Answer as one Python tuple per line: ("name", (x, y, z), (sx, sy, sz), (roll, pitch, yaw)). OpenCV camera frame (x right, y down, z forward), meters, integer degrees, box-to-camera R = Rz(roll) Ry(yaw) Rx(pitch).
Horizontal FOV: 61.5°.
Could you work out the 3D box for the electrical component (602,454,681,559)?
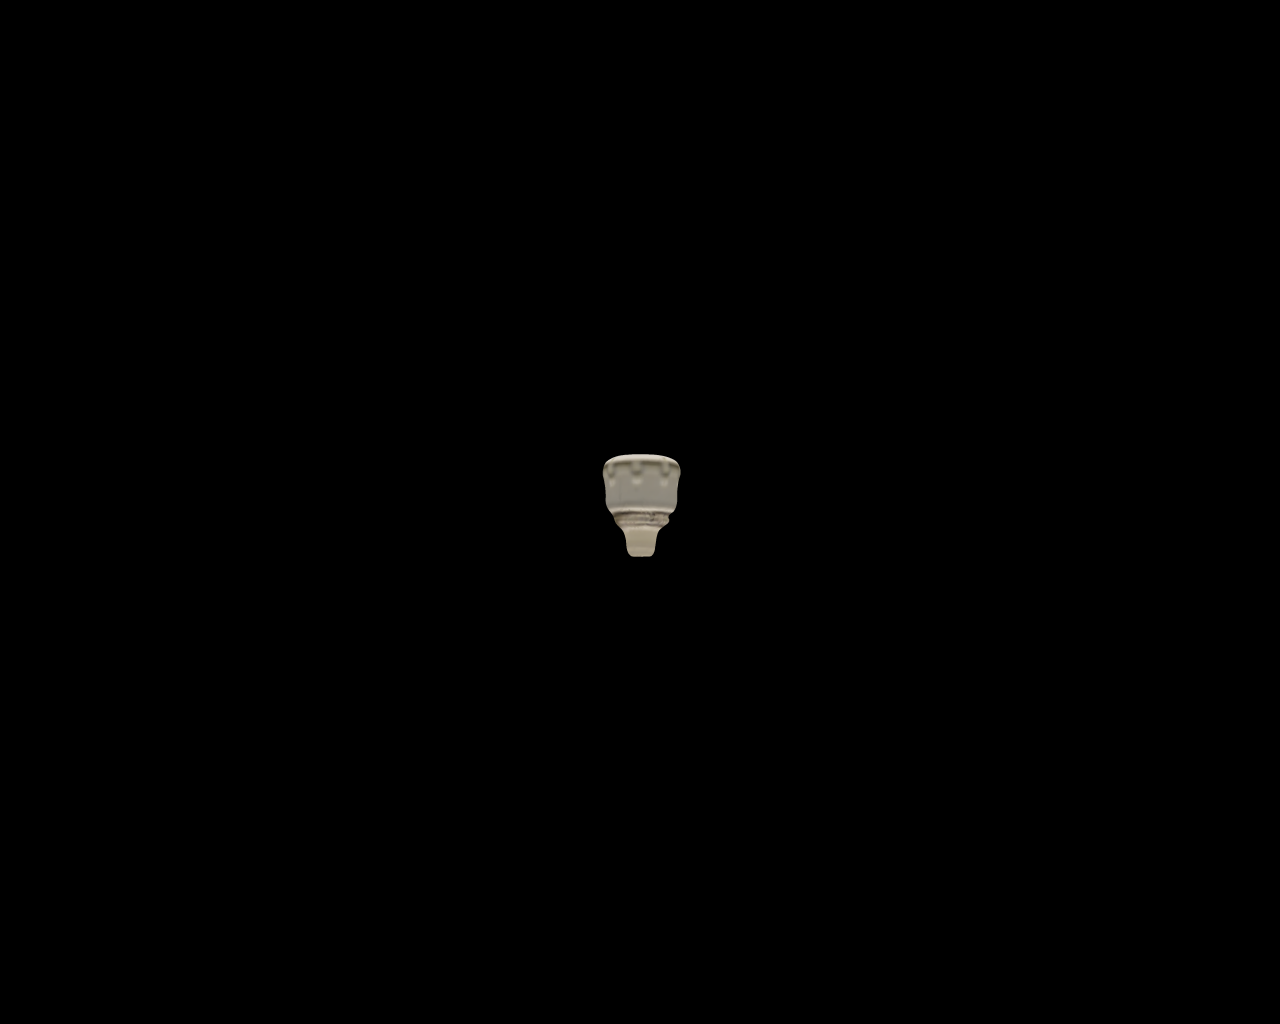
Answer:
("electrical component", (0.001, -0.003, 0.650), (0.048, 0.062, 0.048), (0, -7, 0))
